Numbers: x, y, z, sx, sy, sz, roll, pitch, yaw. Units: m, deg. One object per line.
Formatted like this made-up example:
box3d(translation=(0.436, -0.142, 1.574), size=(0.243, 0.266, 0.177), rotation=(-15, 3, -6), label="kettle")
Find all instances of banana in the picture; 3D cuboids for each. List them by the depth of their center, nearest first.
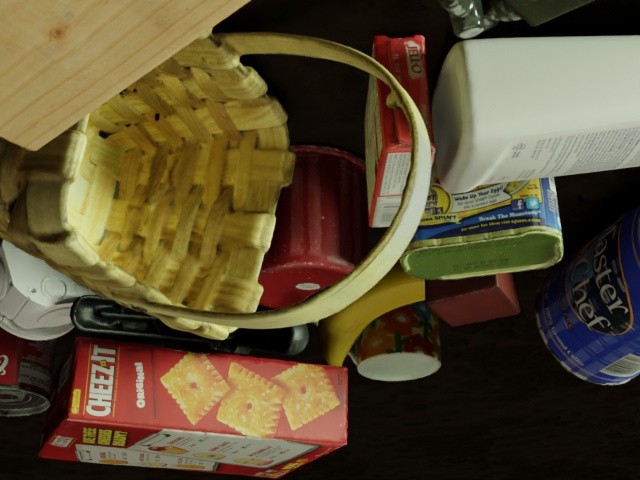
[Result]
box3d(translation=(0.058, 0.047, 0.829), size=(0.069, 0.037, 0.198), rotation=(42, 130, -14), label="banana")

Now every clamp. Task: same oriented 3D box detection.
box3d(translation=(-0.075, 0.063, 0.778), size=(0.164, 0.036, 0.210), rotation=(7, 175, 9), label="clamp")

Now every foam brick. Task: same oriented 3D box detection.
box3d(translation=(0.103, 0.013, 0.736), size=(0.053, 0.078, 0.051), rotation=(-13, 149, 23), label="foam brick")

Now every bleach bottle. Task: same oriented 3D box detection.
box3d(translation=(0.193, -0.074, 0.581), size=(0.250, 0.068, 0.102), rotation=(-4, 166, -3), label="bleach bottle")

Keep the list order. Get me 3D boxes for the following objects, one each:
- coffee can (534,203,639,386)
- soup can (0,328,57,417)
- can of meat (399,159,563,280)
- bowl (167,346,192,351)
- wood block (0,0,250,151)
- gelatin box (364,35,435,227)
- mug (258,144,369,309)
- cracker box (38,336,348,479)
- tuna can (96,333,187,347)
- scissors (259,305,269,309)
box3d(translation=(0.231, 0.033, 0.751), size=(0.102, 0.103, 0.140), rotation=(8, 153, -18), label="coffee can")
box3d(translation=(-0.239, 0.078, 0.827), size=(0.068, 0.102, 0.068), rotation=(-1, 154, -1), label="soup can")
box3d(translation=(0.095, -0.026, 0.650), size=(0.102, 0.084, 0.057), rotation=(-8, 153, 13), label="can of meat")
box3d(translation=(-0.156, 0.138, 1.003), size=(0.162, 0.055, 0.162), rotation=(-1, 153, -1), label="bowl")
box3d(translation=(-0.063, -0.130, 0.369), size=(0.206, 0.091, 0.090), rotation=(-31, 148, 22), label="wood block")
box3d(translation=(0.043, -0.059, 0.593), size=(0.030, 0.073, 0.089), rotation=(0, 153, -3), label="gelatin box")
box3d(translation=(-0.005, 0.001, 0.702), size=(0.093, 0.081, 0.117), rotation=(-12, 152, 20), label="mug")
box3d(translation=(-0.105, 0.138, 0.855), size=(0.213, 0.072, 0.164), rotation=(10, 156, -18), label="cracker box")
box3d(translation=(-0.140, 0.057, 0.865), size=(0.086, 0.034, 0.086), rotation=(-1, 154, -1), label="tuna can")
box3d(translation=(-0.087, 0.034, 0.841), size=(0.201, 0.016, 0.096), rotation=(17, 149, -31), label="scissors")
